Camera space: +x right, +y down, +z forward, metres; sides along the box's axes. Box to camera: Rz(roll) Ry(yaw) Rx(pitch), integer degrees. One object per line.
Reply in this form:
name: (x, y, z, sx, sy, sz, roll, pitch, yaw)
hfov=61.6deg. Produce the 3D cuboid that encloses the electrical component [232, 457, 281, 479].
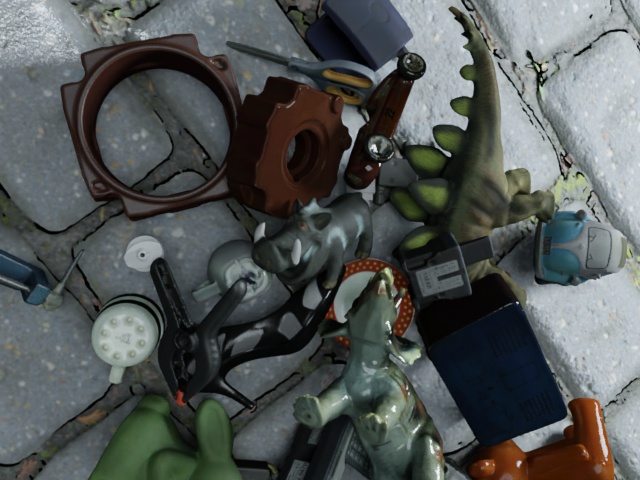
electrical component: (-0.098, 0.322, 0.708, 0.102, 0.045, 0.078, 16, 86, -13)

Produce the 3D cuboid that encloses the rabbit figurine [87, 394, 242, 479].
rabbit figurine: (-0.164, 0.274, 0.656, 0.170, 0.121, 0.159, 26, 65, 5)

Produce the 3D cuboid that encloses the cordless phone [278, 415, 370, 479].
cordless phone: (0.043, 0.325, 0.714, 0.184, 0.089, 0.146, 43, 54, -25)

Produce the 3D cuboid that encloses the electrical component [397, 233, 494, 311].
electrical component: (0.162, 0.034, 0.672, 0.119, 0.048, 0.074, -14, 112, 6)

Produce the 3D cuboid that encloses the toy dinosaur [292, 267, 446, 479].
toy dinosaur: (0.093, 0.232, 0.656, 0.131, 0.192, 0.404, -16, 102, 32)

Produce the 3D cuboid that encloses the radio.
radio: (0.229, 0.167, 0.718, 0.131, 0.073, 0.229, -28, 116, 10)

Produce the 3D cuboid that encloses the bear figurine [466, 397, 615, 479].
bear figurine: (0.309, 0.311, 0.779, 0.196, 0.132, 0.120, -6, 131, 16)

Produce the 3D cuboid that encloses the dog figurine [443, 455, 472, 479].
dog figurine: (0.202, 0.409, 0.743, 0.108, 0.192, 0.219, -38, 138, -4)

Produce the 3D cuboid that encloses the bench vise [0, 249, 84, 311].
bench vise: (-0.399, 0.013, 0.586, 0.240, 0.224, 0.129, 35, 88, -42)

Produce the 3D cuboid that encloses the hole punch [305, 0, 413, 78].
hole punch: (0.058, -0.279, 0.707, 0.142, 0.092, 0.116, 46, 78, -7)

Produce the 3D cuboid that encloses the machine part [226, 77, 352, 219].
machine part: (-0.034, -0.107, 0.654, 0.179, 0.056, 0.179, -31, 133, -41)

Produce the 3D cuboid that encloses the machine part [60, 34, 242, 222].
machine part: (-0.192, -0.134, 0.654, 0.201, 0.087, 0.201, -15, 93, -12)

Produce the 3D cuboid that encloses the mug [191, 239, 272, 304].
mug: (-0.109, 0.044, 0.667, 0.109, 0.107, 0.080, -21, 95, -13)

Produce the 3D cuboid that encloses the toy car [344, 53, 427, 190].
toy car: (0.080, -0.156, 0.691, 0.053, 0.089, 0.202, 23, 68, -3)

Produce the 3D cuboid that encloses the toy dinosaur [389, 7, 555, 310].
toy dinosaur: (0.199, -0.050, 0.715, 0.199, 0.105, 0.470, 3, 103, -10)

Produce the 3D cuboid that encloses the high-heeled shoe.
high-heeled shoe: (-0.085, 0.100, 0.699, 0.145, 0.086, 0.249, 34, 75, 14)

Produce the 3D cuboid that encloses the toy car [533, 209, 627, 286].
toy car: (0.374, 0.017, 0.757, 0.161, 0.103, 0.109, 9, 88, -41)

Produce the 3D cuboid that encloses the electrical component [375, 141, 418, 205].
electrical component: (0.106, -0.093, 0.754, 0.063, 0.021, 0.094, 6, 92, -12)

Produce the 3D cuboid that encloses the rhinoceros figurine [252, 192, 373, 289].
rhinoceros figurine: (-0.001, -0.002, 0.653, 0.190, 0.073, 0.112, -28, 138, -43)
